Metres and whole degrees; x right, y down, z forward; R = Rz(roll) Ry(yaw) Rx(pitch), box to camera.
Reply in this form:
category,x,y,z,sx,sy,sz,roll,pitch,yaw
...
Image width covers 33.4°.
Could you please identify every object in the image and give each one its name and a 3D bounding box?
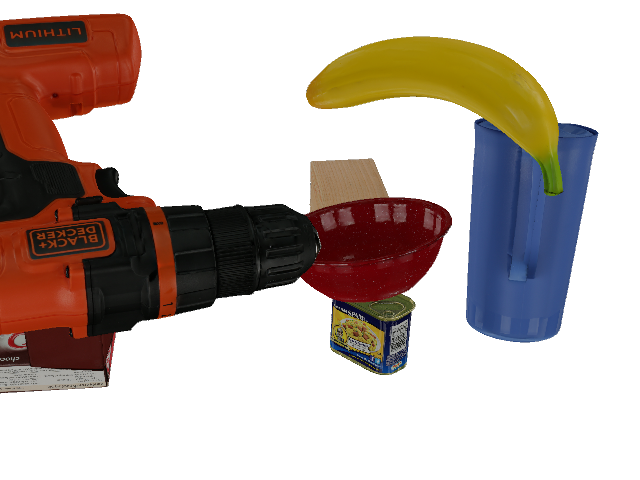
category,x,y,z,sx,sy,sz,roll,pitch,yaw
wood block,0.041,-0.026,1.398,0.090,0.090,0.206,-2,27,-6
can of meat,0.058,0.100,1.250,0.102,0.084,0.057,25,35,36
foam brick,-0.171,0.046,0.742,0.053,0.051,0.078,2,31,-1
pitcher,0.225,-0.012,1.185,0.149,0.243,0.145,-7,18,-34
banana,0.070,-0.091,0.651,0.198,0.069,0.037,26,7,38
pudding box,-0.243,0.094,0.960,0.113,0.039,0.090,-5,33,-2
bowl,0.042,0.013,0.972,0.162,0.055,0.162,-9,21,3
power drill,-0.109,-0.037,0.530,0.184,0.188,0.057,-7,-43,-18
